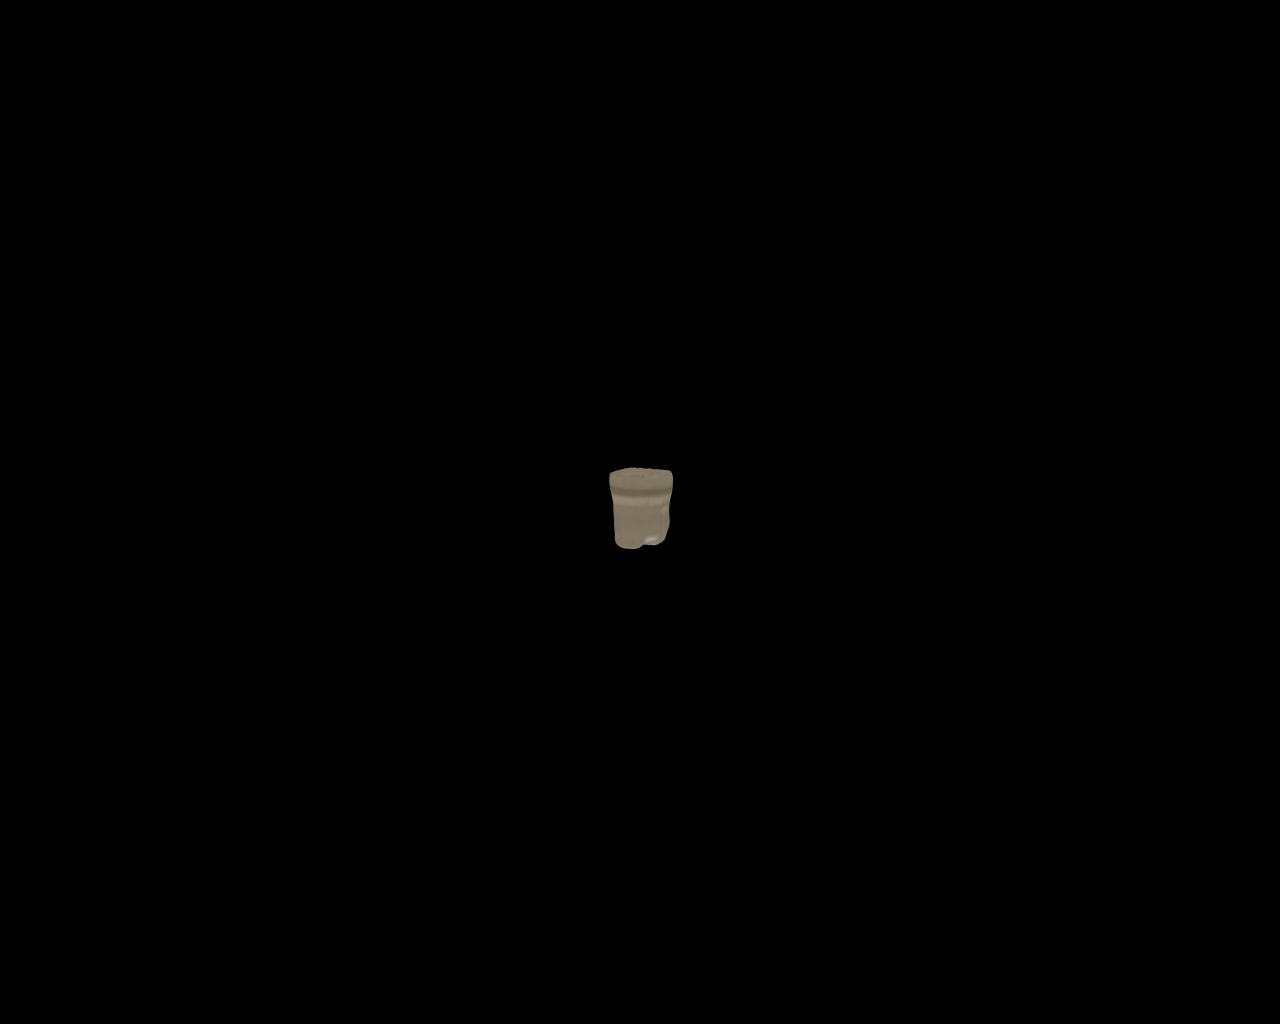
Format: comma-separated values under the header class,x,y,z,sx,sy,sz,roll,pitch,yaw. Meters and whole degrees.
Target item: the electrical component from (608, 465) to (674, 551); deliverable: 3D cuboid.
class,x,y,z,sx,sy,sz,roll,pitch,yaw
electrical component,0.001,-0.003,0.650,0.040,0.046,0.040,0,12,0
